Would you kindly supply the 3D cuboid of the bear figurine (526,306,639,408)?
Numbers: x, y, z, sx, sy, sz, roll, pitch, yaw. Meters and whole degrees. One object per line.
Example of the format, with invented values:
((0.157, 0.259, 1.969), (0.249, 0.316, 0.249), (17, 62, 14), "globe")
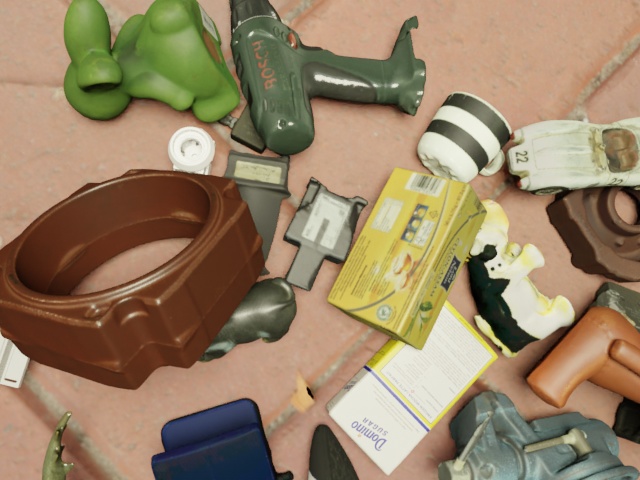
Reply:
((0.327, 0.163, 0.539), (0.196, 0.120, 0.132), (43, 97, 19), "bear figurine")

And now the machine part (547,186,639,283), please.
((0.361, -0.038, 0.635), (0.179, 0.056, 0.179), (1, 81, -5), "machine part")

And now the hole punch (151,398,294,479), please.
((-0.100, 0.233, 0.535), (0.142, 0.092, 0.115), (-16, 89, -12), "hole punch")

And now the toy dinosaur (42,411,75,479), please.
((-0.165, 0.387, 0.485), (0.199, 0.105, 0.471), (-29, 95, 0), "toy dinosaur")

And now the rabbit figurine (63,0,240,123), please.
((-0.188, -0.169, 0.549), (0.170, 0.159, 0.121), (-21, 87, 9), "rabbit figurine")

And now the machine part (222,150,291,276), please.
((-0.074, -0.030, 0.593), (0.084, 0.039, 0.138), (6, 82, -10), "machine part")

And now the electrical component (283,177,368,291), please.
((-0.001, -0.002, 0.593), (0.075, 0.048, 0.119), (20, 82, -4), "electrical component")

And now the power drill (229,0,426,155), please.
((0.006, -0.206, 0.596), (0.207, 0.086, 0.232), (-1, 66, -13), "power drill")

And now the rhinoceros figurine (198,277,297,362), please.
((-0.115, 0.091, 0.538), (0.190, 0.112, 0.073), (-14, 88, -16), "rhinoceros figurine")

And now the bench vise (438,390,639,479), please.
((0.235, 0.262, 0.522), (0.223, 0.128, 0.241), (9, 41, -31), "bench vise")

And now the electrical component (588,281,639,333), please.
((0.358, 0.084, 0.609), (0.102, 0.045, 0.078), (24, 47, 0), "electrical component")

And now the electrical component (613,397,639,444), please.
((0.420, 0.196, 0.615), (0.134, 0.058, 0.115), (23, 84, -3), "electrical component")

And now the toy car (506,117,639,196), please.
((0.302, -0.092, 0.583), (0.202, 0.056, 0.073), (-4, 80, -6), "toy car")

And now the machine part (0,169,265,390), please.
((-0.169, 0.019, 0.483), (0.202, 0.087, 0.201), (10, 42, 23), "machine part")

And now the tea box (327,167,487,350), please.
((0.094, 0.017, 0.571), (0.098, 0.068, 0.169), (22, 80, 39), "tea box")

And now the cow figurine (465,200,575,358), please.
((0.200, 0.042, 0.604), (0.098, 0.068, 0.167), (-31, 87, -3), "cow figurine")

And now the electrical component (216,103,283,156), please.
((-0.070, -0.135, 0.614), (0.094, 0.021, 0.063), (26, 81, -2), "electrical component")

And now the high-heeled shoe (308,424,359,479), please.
((-0.021, 0.330, 0.556), (0.145, 0.086, 0.249), (-20, 66, 21), "high-heeled shoe")
